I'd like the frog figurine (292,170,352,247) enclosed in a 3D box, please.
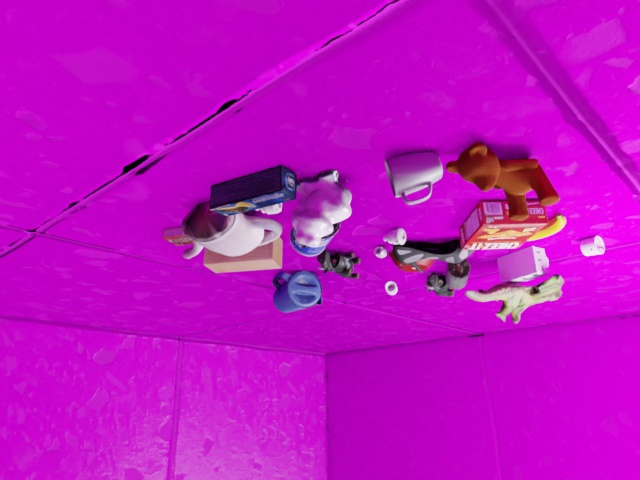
[{"bbox_3d":[0.003,-0.057,1.136,0.137,0.162,0.121,-6,160,12],"label":"frog figurine"}]

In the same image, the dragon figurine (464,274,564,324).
[{"bbox_3d":[0.655,0.161,1.654,0.239,0.125,0.407,-36,146,30],"label":"dragon figurine"}]

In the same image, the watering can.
[{"bbox_3d":[-0.271,-0.011,1.330,0.346,0.106,0.221,-13,156,23],"label":"watering can"}]
